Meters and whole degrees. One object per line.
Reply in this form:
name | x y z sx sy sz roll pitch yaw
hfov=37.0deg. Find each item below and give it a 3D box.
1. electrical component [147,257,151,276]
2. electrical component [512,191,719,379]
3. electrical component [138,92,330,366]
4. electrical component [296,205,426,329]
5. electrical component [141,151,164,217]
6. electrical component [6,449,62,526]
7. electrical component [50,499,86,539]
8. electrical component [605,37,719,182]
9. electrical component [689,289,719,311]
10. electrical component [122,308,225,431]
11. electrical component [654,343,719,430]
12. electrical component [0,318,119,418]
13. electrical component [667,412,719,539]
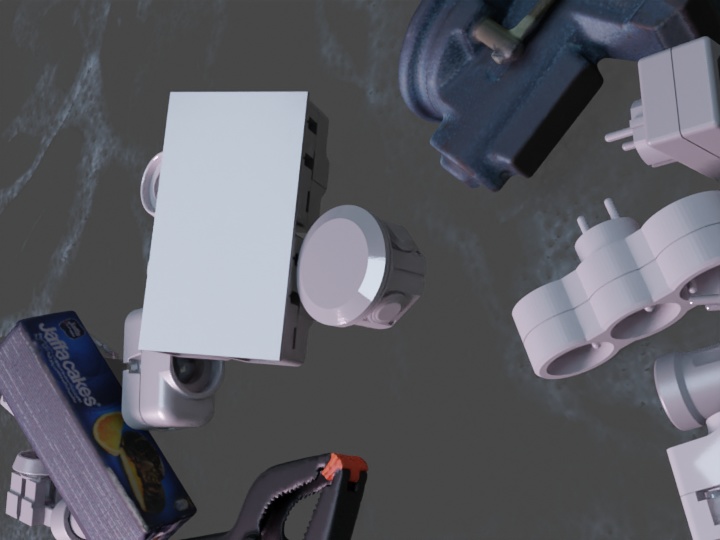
electrical component | -0.133 0.001 0.846 0.055 0.045 0.045 -4 78 42
electrical component | 0.141 -0.004 0.587 0.138 0.052 0.073 -36 58 31
electrical component | -0.086 -0.029 0.772 0.105 0.060 0.186 3 81 18
electrical component | 0.000 0.000 0.718 0.080 0.051 0.080 -12 73 41
electrical component | -0.136 -0.063 0.855 0.078 0.057 0.058 12 88 44
electrical component | -0.280 0.188 0.939 0.066 0.048 0.055 8 93 44
electrical component | -0.221 0.203 0.880 0.055 0.045 0.045 -18 68 40
electrical component | 0.166 -0.076 0.560 0.076 0.083 0.047 -14 71 40
electrical component | 0.199 0.013 0.513 0.079 0.077 0.043 -8 75 42
electrical component | -0.144 0.074 0.833 0.059 0.054 0.095 -13 72 40
electrical component | 0.180 0.057 0.547 0.046 0.040 0.040 -23 65 31
electrical component | -0.266 0.097 0.945 0.100 0.048 0.099 25 97 43
electrical component | 0.200 0.092 0.511 0.089 0.050 0.055 -28 63 35
